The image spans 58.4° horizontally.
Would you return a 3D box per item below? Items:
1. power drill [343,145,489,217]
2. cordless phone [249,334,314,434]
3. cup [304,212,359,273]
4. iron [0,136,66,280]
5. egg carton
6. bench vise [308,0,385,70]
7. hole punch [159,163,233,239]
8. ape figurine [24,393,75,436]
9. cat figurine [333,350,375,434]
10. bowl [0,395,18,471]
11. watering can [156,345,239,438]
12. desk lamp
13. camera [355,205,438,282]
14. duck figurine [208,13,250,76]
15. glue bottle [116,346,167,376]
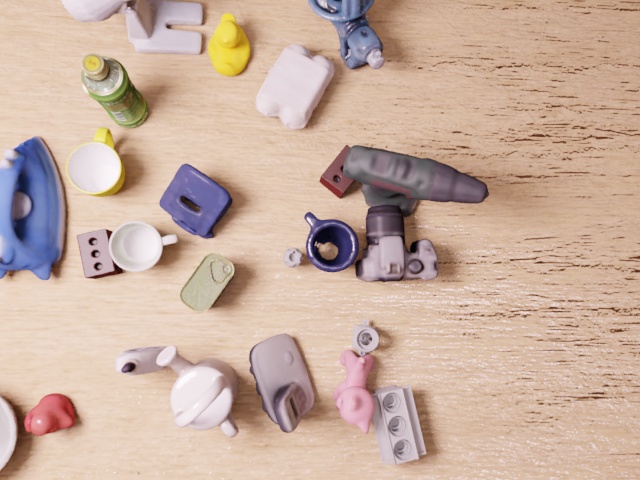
[{"bbox_3d":[0.148,-0.096,0.978,0.229,0.208,0.076,15,84,-3],"label":"power drill"},{"bbox_3d":[-0.063,0.236,0.940,0.094,0.185,0.147,-23,87,-6],"label":"cordless phone"},{"bbox_3d":[0.009,0.004,1.013,0.092,0.095,0.118,-39,89,-7],"label":"cup"},{"bbox_3d":[-0.504,-0.063,0.950,0.118,0.141,0.258,1,85,-5],"label":"iron"},{"bbox_3d":[-0.046,-0.280,1.047,0.107,0.069,0.150,27,83,-2],"label":"egg carton"},{"bbox_3d":[0.066,-0.412,0.993,0.207,0.219,0.121,44,83,0],"label":"bench vise"},{"bbox_3d":[-0.216,-0.065,1.001,0.108,0.091,0.101,35,83,-1],"label":"hole punch"},{"bbox_3d":[-0.450,0.297,0.947,0.078,0.092,0.076,16,84,-3],"label":"ape figurine"},{"bbox_3d":[0.064,0.260,0.983,0.067,0.117,0.128,9,84,-4],"label":"cat figurine"},{"bbox_3d":[-0.573,0.316,0.943,0.167,0.074,0.167,0,85,-5],"label":"bowl"},{"bbox_3d":[-0.195,0.248,0.923,0.173,0.194,0.101,29,83,-2],"label":"watering can"},{"bbox_3d":[-0.311,-0.409,0.962,0.203,0.213,0.118,0,85,-5],"label":"desk lamp"},{"bbox_3d":[0.136,0.006,1.021,0.143,0.100,0.137,-2,85,-5],"label":"camera"},{"bbox_3d":[-0.166,-0.356,1.035,0.077,0.086,0.105,3,85,-5],"label":"duck figurine"},{"bbox_3d":[-0.296,0.199,0.929,0.078,0.173,0.037,-2,85,-5],"label":"glue bottle"}]
